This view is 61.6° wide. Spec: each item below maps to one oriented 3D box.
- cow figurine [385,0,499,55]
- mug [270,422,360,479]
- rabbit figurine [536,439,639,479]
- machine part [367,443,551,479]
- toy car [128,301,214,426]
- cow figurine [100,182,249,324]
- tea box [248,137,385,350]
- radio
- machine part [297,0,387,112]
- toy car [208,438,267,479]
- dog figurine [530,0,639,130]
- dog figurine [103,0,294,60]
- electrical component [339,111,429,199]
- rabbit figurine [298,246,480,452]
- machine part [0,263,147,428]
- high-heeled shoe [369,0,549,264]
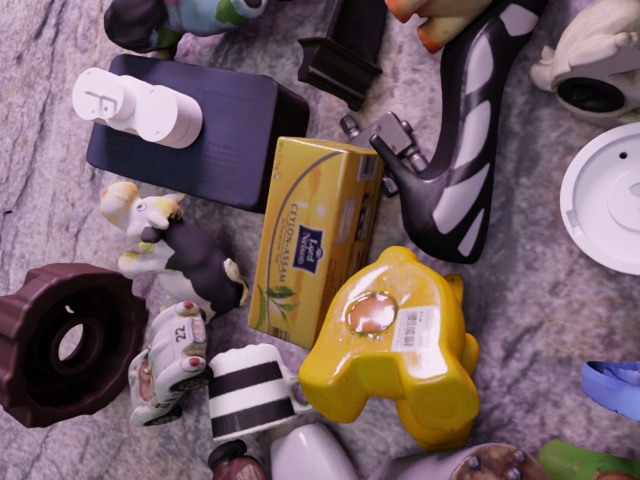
[{"bbox_3d":[0.106,-0.262,0.438,0.127,0.085,0.195,-27,52,30],"label":"cow figurine"},{"bbox_3d":[-0.011,0.233,0.503,0.109,0.080,0.107,-33,65,28],"label":"mug"},{"bbox_3d":[0.229,0.250,0.386,0.159,0.121,0.170,-1,106,19],"label":"rabbit figurine"},{"bbox_3d":[0.091,0.193,0.390,0.079,0.243,0.079,6,65,-13],"label":"machine part"},{"bbox_3d":[-0.155,0.131,0.539,0.201,0.056,0.073,-51,45,47],"label":"toy car"},{"bbox_3d":[-0.141,0.012,0.531,0.098,0.068,0.167,-12,125,18],"label":"cow figurine"},{"bbox_3d":[-0.001,-0.001,0.477,0.068,0.098,0.169,18,103,24],"label":"tea box"},{"bbox_3d":[-0.131,-0.113,0.569,0.230,0.073,0.131,16,94,23],"label":"radio"},{"bbox_3d":[0.029,-0.199,0.503,0.039,0.084,0.138,11,80,66],"label":"machine part"},{"bbox_3d":[-0.107,0.280,0.522,0.202,0.053,0.089,-56,51,30],"label":"toy car"},{"bbox_3d":[0.265,-0.180,0.387,0.173,0.121,0.190,20,82,21],"label":"dog figurine"},{"bbox_3d":[-0.120,-0.262,0.552,0.219,0.191,0.108,-2,126,48],"label":"dog figurine"},{"bbox_3d":[0.059,-0.089,0.507,0.063,0.021,0.094,-37,73,19],"label":"electrical component"},{"bbox_3d":[0.073,0.099,0.435,0.122,0.173,0.162,-18,36,22],"label":"rabbit figurine"},{"bbox_3d":[-0.267,0.107,0.571,0.056,0.179,0.179,15,94,26],"label":"machine part"},{"bbox_3d":[0.150,-0.101,0.451,0.145,0.086,0.249,44,89,-14],"label":"high-heeled shoe"}]
